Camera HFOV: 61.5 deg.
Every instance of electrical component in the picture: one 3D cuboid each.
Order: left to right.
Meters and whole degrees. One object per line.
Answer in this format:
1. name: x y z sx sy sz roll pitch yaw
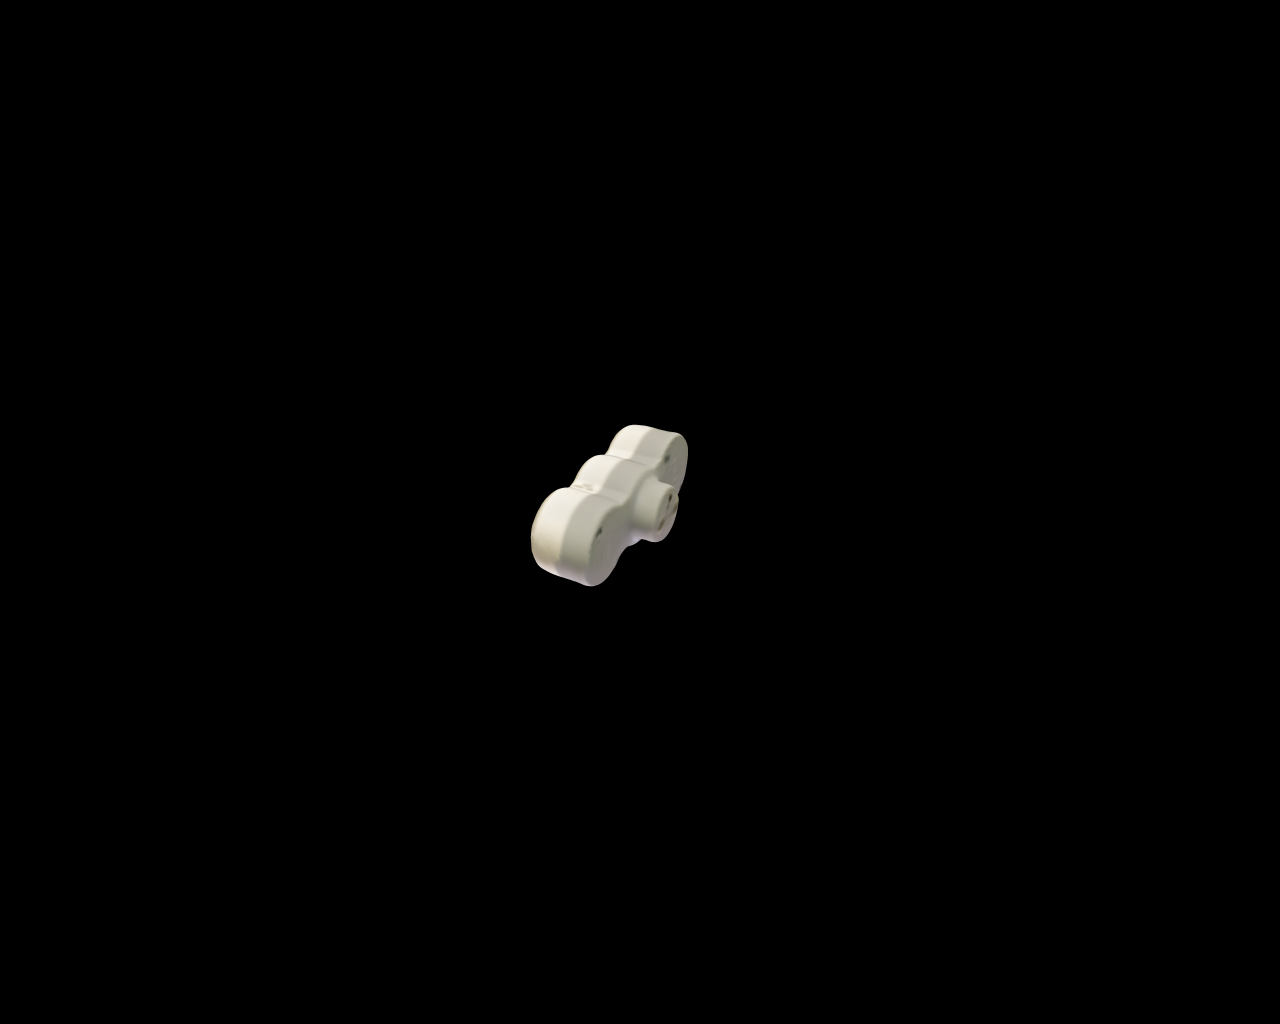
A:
1. electrical component: 0.001 -0.003 0.650 0.074 0.052 0.138 16 37 22
